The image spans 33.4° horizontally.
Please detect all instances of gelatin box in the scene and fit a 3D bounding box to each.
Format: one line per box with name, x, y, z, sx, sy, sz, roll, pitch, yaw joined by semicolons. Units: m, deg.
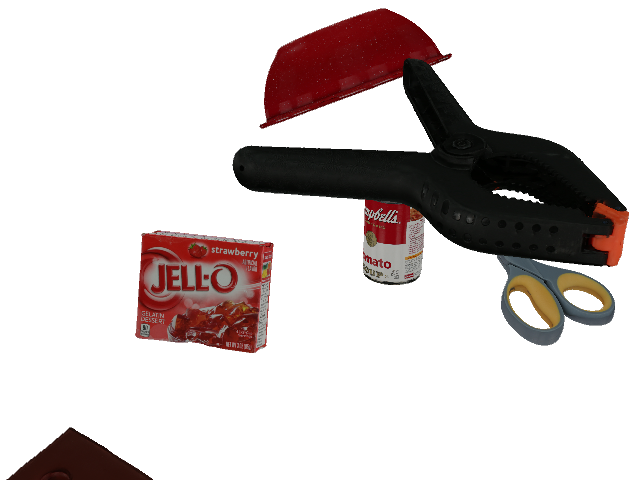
gelatin box;-0.079;0.034;0.724;0.089;0.073;0.030;6;6;14

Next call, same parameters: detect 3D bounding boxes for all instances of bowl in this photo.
bowl;0.018;-0.141;0.842;0.162;0.055;0.162;-21;7;2

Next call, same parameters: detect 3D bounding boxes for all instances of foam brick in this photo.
foam brick;-0.093;0.128;0.450;0.078;0.051;0.052;23;45;30

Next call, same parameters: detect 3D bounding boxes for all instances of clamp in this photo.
clamp;0.066;-0.036;0.587;0.164;0.036;0.210;-28;44;-30

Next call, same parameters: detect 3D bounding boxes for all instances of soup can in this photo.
soup can;0.082;-0.010;1.197;0.068;0.102;0.068;1;24;-1

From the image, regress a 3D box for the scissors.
scissors;0.175;0.015;0.871;0.096;0.016;0.202;0;36;-4
